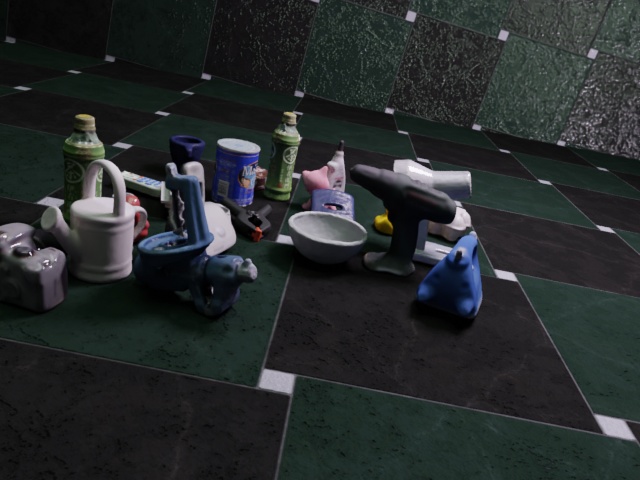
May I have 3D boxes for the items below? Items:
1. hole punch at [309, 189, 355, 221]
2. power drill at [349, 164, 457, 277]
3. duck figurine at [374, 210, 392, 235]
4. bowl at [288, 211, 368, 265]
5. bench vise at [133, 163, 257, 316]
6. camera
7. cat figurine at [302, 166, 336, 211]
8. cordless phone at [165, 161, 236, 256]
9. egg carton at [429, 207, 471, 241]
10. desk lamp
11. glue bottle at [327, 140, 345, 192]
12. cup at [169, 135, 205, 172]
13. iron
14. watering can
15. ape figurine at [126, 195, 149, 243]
[{"bbox_3d":[0.029,-0.061,1.324,0.109,0.091,0.101,7,23,-10],"label":"hole punch"},{"bbox_3d":[0.155,-0.038,1.176,0.229,0.208,0.075,9,22,-5],"label":"power drill"},{"bbox_3d":[0.179,-0.066,1.418,0.077,0.086,0.105,17,23,13],"label":"duck figurine"},{"bbox_3d":[0.011,0.004,1.181,0.167,0.075,0.167,10,22,-4],"label":"bowl"},{"bbox_3d":[-0.191,-0.004,0.912,0.207,0.220,0.121,11,22,0],"label":"bench vise"},{"bbox_3d":[-0.440,0.025,0.876,0.143,0.101,0.137,16,23,11],"label":"camera"},{"bbox_3d":[0.001,-0.124,1.425,0.067,0.118,0.127,-3,26,-31],"label":"cat figurine"},{"bbox_3d":[-0.218,-0.061,1.078,0.094,0.185,0.148,20,24,19],"label":"cordless phone"},{"bbox_3d":[0.310,-0.055,1.476,0.150,0.069,0.107,23,25,25],"label":"egg carton"},{"bbox_3d":[0.243,-0.063,1.274,0.203,0.213,0.118,14,23,7],"label":"desk lamp"},{"bbox_3d":[0.040,-0.177,1.498,0.037,0.173,0.078,26,27,32],"label":"glue bottle"},{"bbox_3d":[-0.350,-0.215,1.502,0.092,0.095,0.117,3,24,-20],"label":"cup"},{"bbox_3d":[0.273,0.050,1.114,0.118,0.141,0.259,19,23,17],"label":"iron"},{"bbox_3d":[-0.359,-0.034,0.933,0.100,0.194,0.173,16,23,11],"label":"watering can"},{"bbox_3d":[-0.362,-0.041,1.083,0.078,0.092,0.076,9,22,-5],"label":"ape figurine"}]
